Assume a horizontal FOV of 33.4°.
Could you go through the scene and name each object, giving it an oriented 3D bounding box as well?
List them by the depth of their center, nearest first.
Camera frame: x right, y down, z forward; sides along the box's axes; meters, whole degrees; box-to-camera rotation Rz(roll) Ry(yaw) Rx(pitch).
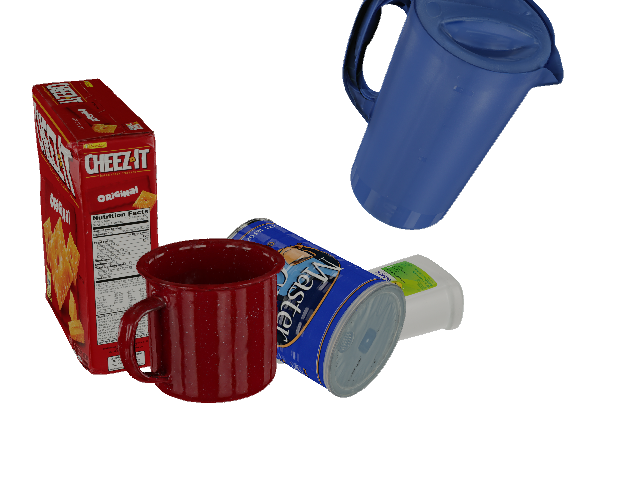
[{"bbox_3d":[-0.077,0.054,0.673,0.093,0.081,0.117,16,24,39],"label":"mug"},{"bbox_3d":[-0.014,0.054,0.898,0.140,0.103,0.102,27,15,31],"label":"coffee can"},{"bbox_3d":[-0.197,-0.015,0.928,0.072,0.214,0.164,-10,27,-24],"label":"cracker box"},{"bbox_3d":[0.102,-0.127,1.006,0.144,0.149,0.243,-9,-33,-26],"label":"pitcher"},{"bbox_3d":[0.029,0.087,1.180,0.250,0.068,0.103,-16,33,-26],"label":"bleach bottle"}]
